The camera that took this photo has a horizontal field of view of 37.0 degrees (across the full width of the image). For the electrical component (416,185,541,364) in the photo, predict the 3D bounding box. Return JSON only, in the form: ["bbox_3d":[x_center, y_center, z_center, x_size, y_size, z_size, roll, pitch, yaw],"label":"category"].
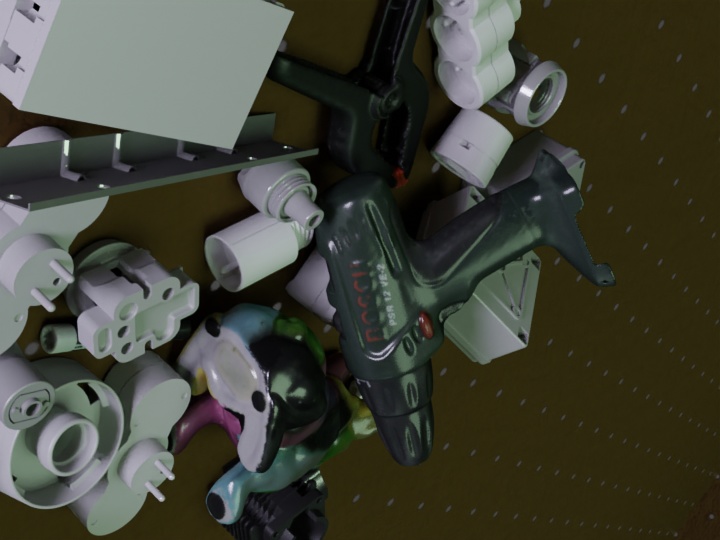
[{"bbox_3d":[0.098,0.004,0.915,0.109,0.056,0.108,44,42,-26],"label":"electrical component"}]

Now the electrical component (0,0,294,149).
[{"bbox_3d":[-0.120,-0.126,0.573,0.150,0.062,0.089,3,118,-54],"label":"electrical component"}]

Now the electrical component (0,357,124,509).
[{"bbox_3d":[-0.208,0.106,0.710,0.099,0.064,0.099,-29,129,-43],"label":"electrical component"}]

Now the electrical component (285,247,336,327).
[{"bbox_3d":[0.000,0.000,0.859,0.096,0.061,0.062,-56,149,4],"label":"electrical component"}]

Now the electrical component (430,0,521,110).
[{"bbox_3d":[0.095,-0.192,0.803,0.074,0.052,0.138,-40,146,-21],"label":"electrical component"}]

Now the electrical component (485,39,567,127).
[{"bbox_3d":[0.133,-0.153,0.887,0.058,0.057,0.078,-56,149,4],"label":"electrical component"}]

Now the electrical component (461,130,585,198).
[{"bbox_3d":[0.149,-0.068,0.994,0.113,0.057,0.078,-33,143,-30],"label":"electrical component"}]

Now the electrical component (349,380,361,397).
[{"bbox_3d":[0.006,0.127,1.020,0.035,0.035,0.061,-33,146,-30],"label":"electrical component"}]

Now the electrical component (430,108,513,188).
[{"bbox_3d":[0.094,-0.102,0.890,0.047,0.055,0.055,-56,149,-2],"label":"electrical component"}]

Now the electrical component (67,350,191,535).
[{"bbox_3d":[-0.159,0.134,0.769,0.052,0.074,0.138,1,120,-54],"label":"electrical component"}]

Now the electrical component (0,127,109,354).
[{"bbox_3d":[-0.185,-0.005,0.596,0.138,0.074,0.052,-56,149,4],"label":"electrical component"}]

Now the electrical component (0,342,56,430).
[{"bbox_3d":[-0.211,0.064,0.638,0.044,0.065,0.044,-34,144,-29],"label":"electrical component"}]

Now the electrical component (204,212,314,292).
[{"bbox_3d":[-0.066,-0.020,0.769,0.081,0.043,0.043,-29,141,-34],"label":"electrical component"}]

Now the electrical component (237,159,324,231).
[{"bbox_3d":[-0.051,-0.052,0.736,0.043,0.062,0.043,-36,153,-21],"label":"electrical component"}]

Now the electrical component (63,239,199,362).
[{"bbox_3d":[-0.150,0.016,0.680,0.078,0.057,0.058,-28,140,-36],"label":"electrical component"}]
